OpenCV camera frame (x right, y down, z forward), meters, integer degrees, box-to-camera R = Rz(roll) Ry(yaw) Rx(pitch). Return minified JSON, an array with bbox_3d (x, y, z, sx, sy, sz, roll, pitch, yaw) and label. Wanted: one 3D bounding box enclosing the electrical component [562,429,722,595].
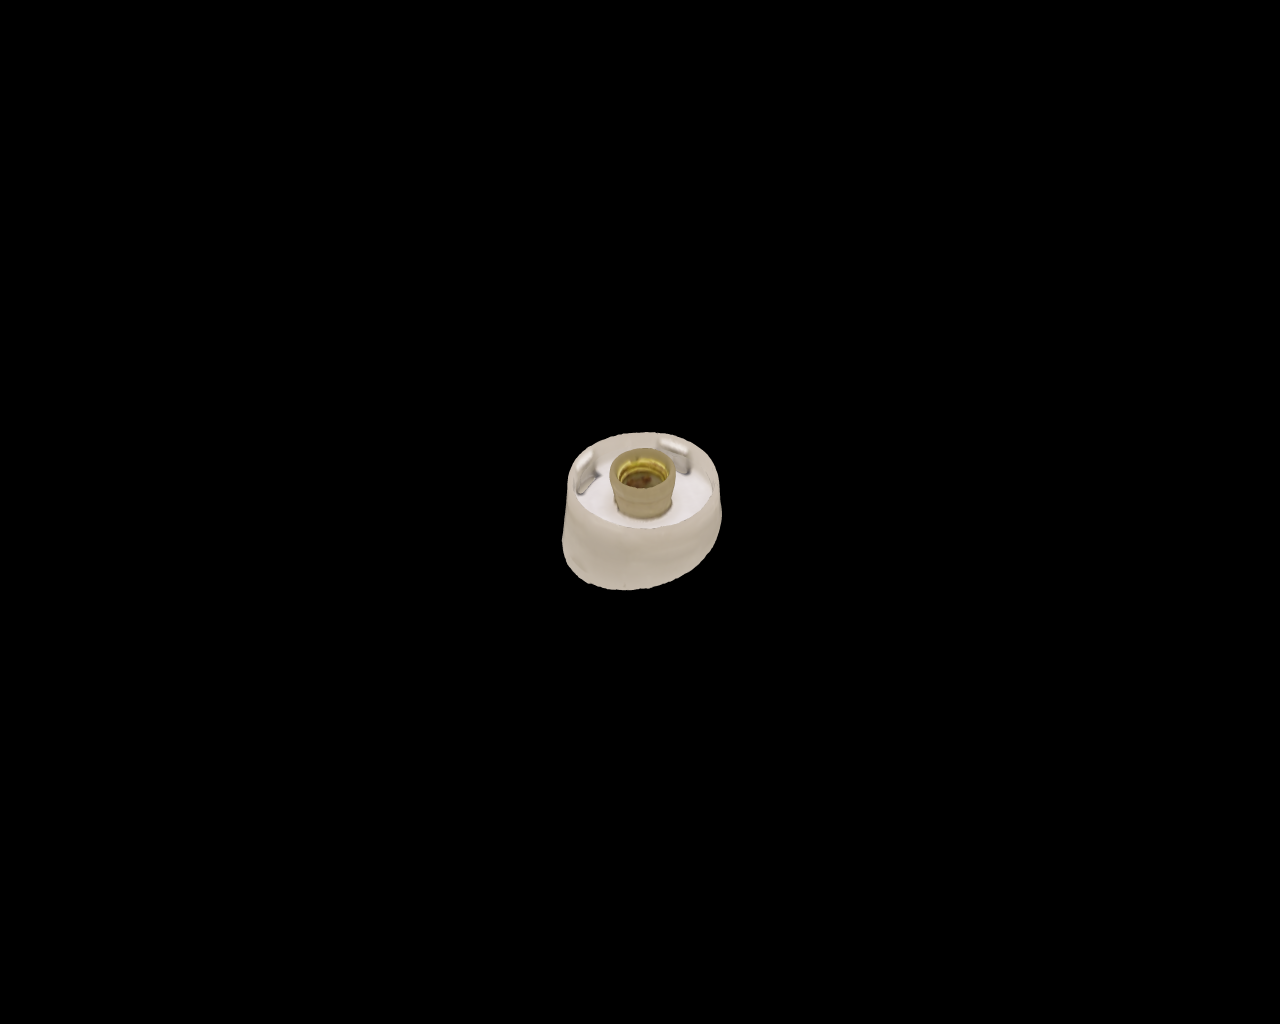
[{"bbox_3d":[0.001,-0.003,0.650,0.099,0.064,0.099,0,42,0],"label":"electrical component"}]
